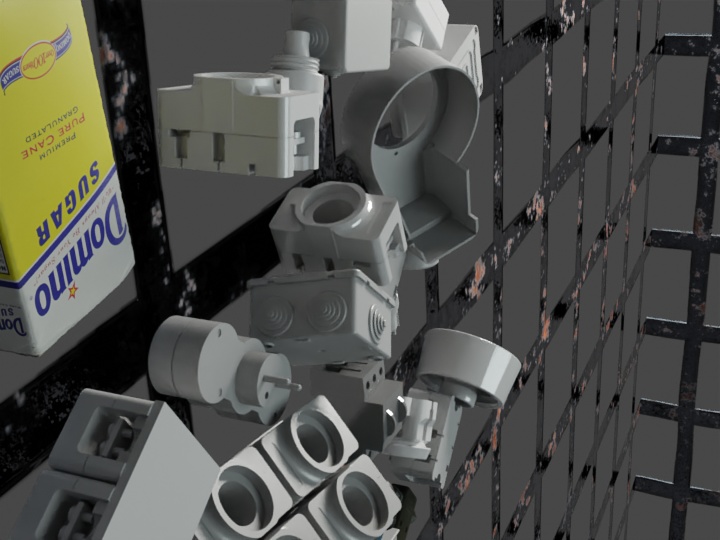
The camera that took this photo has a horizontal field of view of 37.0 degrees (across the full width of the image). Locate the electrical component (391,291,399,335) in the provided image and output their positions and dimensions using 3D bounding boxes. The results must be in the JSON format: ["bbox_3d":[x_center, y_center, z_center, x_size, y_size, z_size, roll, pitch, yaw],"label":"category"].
[{"bbox_3d":[0.017,0.038,0.984,0.046,0.040,0.040,79,28,-51],"label":"electrical component"}]

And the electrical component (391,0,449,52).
[{"bbox_3d":[0.039,-0.212,0.946,0.083,0.047,0.075,40,60,-64],"label":"electrical component"}]

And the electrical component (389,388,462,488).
[{"bbox_3d":[0.065,0.174,1.119,0.050,0.056,0.089,54,48,-59],"label":"electrical component"}]

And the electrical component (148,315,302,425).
[{"bbox_3d":[-0.076,0.071,0.724,0.138,0.074,0.052,41,59,-64],"label":"electrical component"}]

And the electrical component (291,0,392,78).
[{"bbox_3d":[-0.014,-0.197,0.822,0.100,0.048,0.099,-26,121,-64],"label":"electrical component"}]

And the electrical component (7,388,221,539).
[{"bbox_3d":[-0.147,0.153,0.595,0.089,0.062,0.150,66,38,-52],"label":"electrical component"}]

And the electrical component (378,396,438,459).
[{"bbox_3d":[0.043,0.155,1.060,0.078,0.058,0.057,28,68,-66],"label":"electrical component"}]

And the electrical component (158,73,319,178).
[{"bbox_3d":[-0.074,-0.091,0.657,0.050,0.089,0.055,-29,123,-63],"label":"electrical component"}]

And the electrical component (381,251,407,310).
[{"bbox_3d":[0.000,0.000,0.916,0.099,0.048,0.099,57,44,-60],"label":"electrical component"}]

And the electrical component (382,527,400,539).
[{"bbox_3d":[-0.016,0.272,0.944,0.121,0.063,0.078,-40,133,-59],"label":"electrical component"}]

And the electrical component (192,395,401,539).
[{"bbox_3d":[-0.054,0.170,0.738,0.105,0.060,0.186,54,32,4],"label":"electrical component"}]

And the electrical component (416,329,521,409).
[{"bbox_3d":[0.112,0.113,1.152,0.060,0.108,0.108,-68,154,-17],"label":"electrical component"}]

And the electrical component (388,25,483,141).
[{"bbox_3d":[0.071,-0.179,1.022,0.113,0.057,0.078,-58,147,-45],"label":"electrical component"}]

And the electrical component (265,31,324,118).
[{"bbox_3d":[-0.047,-0.139,0.769,0.043,0.043,0.062,-3,98,-67],"label":"electrical component"}]

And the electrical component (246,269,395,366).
[{"bbox_3d":[-0.028,0.038,0.800,0.100,0.100,0.048,41,46,-64],"label":"electrical component"}]

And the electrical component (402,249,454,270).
[{"bbox_3d":[0.067,-0.055,1.056,0.138,0.052,0.073,-36,129,-60],"label":"electrical component"}]

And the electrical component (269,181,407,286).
[{"bbox_3d":[-0.017,-0.029,0.814,0.055,0.089,0.050,76,31,-42],"label":"electrical component"}]
